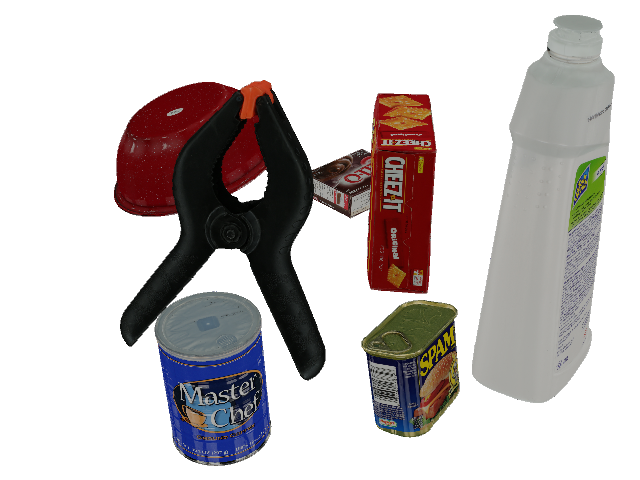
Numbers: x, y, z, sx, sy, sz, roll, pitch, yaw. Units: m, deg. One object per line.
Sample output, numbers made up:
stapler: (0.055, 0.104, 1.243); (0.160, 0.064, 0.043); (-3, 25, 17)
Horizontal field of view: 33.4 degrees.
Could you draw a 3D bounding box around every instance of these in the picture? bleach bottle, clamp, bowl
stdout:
bleach bottle: (0.150, -0.022, 0.685); (0.068, 0.251, 0.102); (18, 35, 25)
clamp: (-0.057, -0.004, 0.602); (0.120, 0.171, 0.039); (0, 14, 1)
bowl: (-0.113, -0.088, 0.909); (0.162, 0.055, 0.162); (-16, 32, 10)

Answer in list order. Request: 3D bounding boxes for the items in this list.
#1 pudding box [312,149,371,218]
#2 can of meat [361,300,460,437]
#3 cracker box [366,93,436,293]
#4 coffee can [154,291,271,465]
pudding box: (0.049, -0.078, 1.429); (0.113, 0.039, 0.090); (-28, 39, -34)
can of meat: (0.083, 0.113, 0.945); (0.058, 0.084, 0.101); (7, 25, 31)
cracker box: (0.090, -0.060, 1.205); (0.072, 0.164, 0.213); (2, 23, 4)
coffee can: (-0.104, 0.137, 1.058); (0.103, 0.140, 0.103); (-2, 33, 1)
